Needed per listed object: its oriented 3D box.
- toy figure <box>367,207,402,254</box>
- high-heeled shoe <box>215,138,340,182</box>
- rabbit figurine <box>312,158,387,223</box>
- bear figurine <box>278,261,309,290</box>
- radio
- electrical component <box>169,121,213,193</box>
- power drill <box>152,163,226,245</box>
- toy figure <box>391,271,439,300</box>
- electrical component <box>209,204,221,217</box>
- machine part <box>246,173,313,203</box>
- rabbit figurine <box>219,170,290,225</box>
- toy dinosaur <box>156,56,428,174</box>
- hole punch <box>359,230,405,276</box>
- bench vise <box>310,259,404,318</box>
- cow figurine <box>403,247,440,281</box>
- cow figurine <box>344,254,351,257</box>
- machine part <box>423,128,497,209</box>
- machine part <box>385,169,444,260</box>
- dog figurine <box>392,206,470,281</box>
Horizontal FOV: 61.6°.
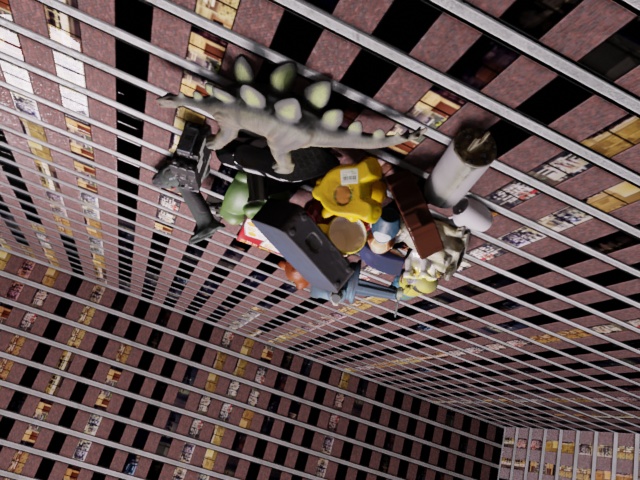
[{"bbox_3d":[0.132,-0.012,1.145,0.064,0.058,0.154,44,155,20],"label":"toy figure"},{"bbox_3d":[-0.091,-0.171,1.112,0.249,0.086,0.145,6,-170,-12],"label":"high-heeled shoe"},{"bbox_3d":[0.070,-0.088,1.081,0.162,0.121,0.173,-12,-179,30],"label":"rabbit figurine"},{"bbox_3d":[-0.019,0.108,1.543,0.196,0.131,0.120,-9,-167,-39],"label":"bear figurine"},{"bbox_3d":[-0.033,0.014,1.161,0.229,0.073,0.131,48,161,-31],"label":"radio"},{"bbox_3d":[-0.271,-0.180,1.136,0.058,0.115,0.134,13,158,-2],"label":"electrical component"},{"bbox_3d":[-0.320,-0.097,1.310,0.086,0.207,0.232,-18,179,-41],"label":"power drill"},{"bbox_3d":[0.261,0.123,1.513,0.089,0.082,0.180,11,155,-16],"label":"toy figure"},{"bbox_3d":[-0.259,-0.079,1.487,0.094,0.021,0.063,5,154,28],"label":"electrical component"},{"bbox_3d":[-0.087,-0.120,1.125,0.139,0.084,0.039,-8,154,7],"label":"machine part"},{"bbox_3d":[-0.122,-0.091,1.243,0.170,0.121,0.159,33,135,1],"label":"rabbit figurine"},{"bbox_3d":[-0.059,-0.208,0.938,0.472,0.105,0.198,12,154,1],"label":"toy dinosaur"},{"bbox_3d":[0.155,0.033,1.326,0.116,0.092,0.142,-2,159,3],"label":"hole punch"},{"bbox_3d":[0.101,0.119,1.399,0.241,0.128,0.223,12,-175,1],"label":"bench vise"},{"bbox_3d":[0.261,0.054,1.350,0.068,0.098,0.167,-1,174,25],"label":"cow figurine"},{"bbox_3d":[0.021,0.020,1.419,0.195,0.085,0.127,-22,177,37],"label":"cow figurine"},{"bbox_3d":[0.244,-0.122,0.950,0.079,0.079,0.243,17,158,0],"label":"machine part"},{"bbox_3d":[0.185,-0.052,1.045,0.056,0.179,0.179,-24,146,9],"label":"machine part"},{"bbox_3d":[0.234,-0.001,1.241,0.191,0.121,0.172,22,159,27],"label":"dog figurine"}]
